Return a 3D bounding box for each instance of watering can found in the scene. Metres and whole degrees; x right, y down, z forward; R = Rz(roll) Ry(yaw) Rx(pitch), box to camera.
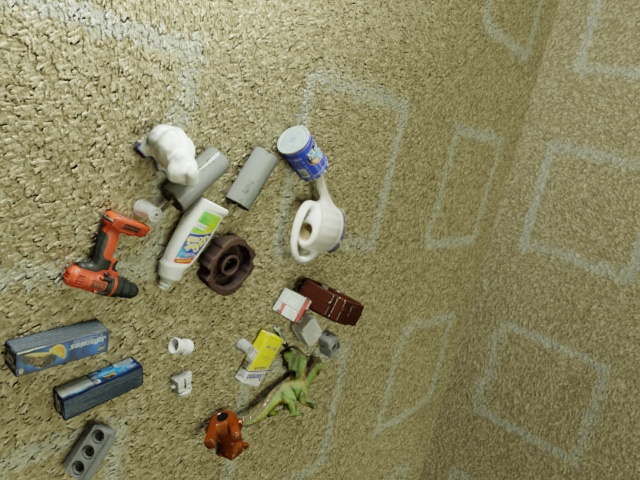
[{"bbox_3d":[0.005,-0.084,1.675,0.223,0.105,0.347,12,96,-54],"label":"watering can"}]

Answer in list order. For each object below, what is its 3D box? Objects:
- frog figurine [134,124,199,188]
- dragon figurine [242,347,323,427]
[{"bbox_3d":[-0.322,-0.192,1.170,0.125,0.160,0.134,-46,138,-28],"label":"frog figurine"},{"bbox_3d":[-0.117,0.503,1.833,0.410,0.122,0.243,4,87,-51],"label":"dragon figurine"}]
